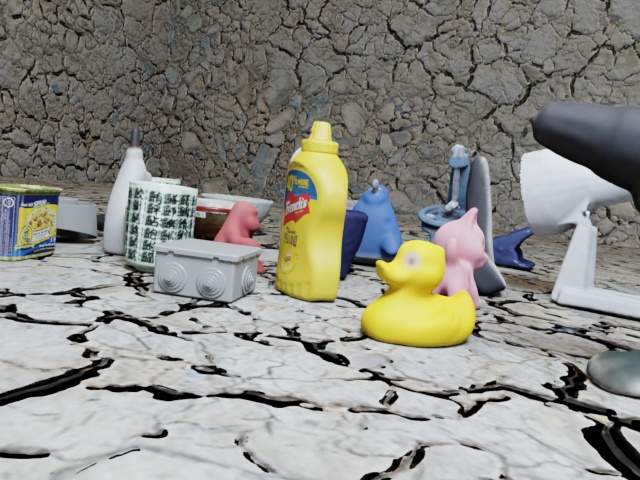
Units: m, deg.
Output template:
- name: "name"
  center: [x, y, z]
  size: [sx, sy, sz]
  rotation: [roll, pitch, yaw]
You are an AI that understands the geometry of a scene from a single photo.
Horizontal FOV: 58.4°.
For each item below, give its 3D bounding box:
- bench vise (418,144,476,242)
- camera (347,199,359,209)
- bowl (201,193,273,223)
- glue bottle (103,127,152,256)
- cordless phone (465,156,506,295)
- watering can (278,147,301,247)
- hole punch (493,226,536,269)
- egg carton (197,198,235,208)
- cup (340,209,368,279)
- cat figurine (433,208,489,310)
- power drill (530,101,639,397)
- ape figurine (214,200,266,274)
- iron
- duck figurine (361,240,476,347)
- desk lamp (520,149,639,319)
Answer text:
- name: "bench vise"
  center: [0.244, -0.062, 1.067]
  size: [0.121, 0.220, 0.207]
  rotation: [7, 6, 6]
- name: "camera"
  center: [0.029, -0.037, 1.172]
  size: [0.136, 0.101, 0.143]
  rotation: [8, 6, 15]
- name: "bowl"
  center: [-0.195, -0.064, 1.328]
  size: [0.167, 0.075, 0.167]
  rotation: [6, 6, 0]
- name: "glue bottle"
  center: [-0.259, -0.068, 0.789]
  size: [0.037, 0.173, 0.078]
  rotation: [8, 6, 14]
- name: "cordless phone"
  center: [0.224, -0.022, 0.814]
  size: [0.094, 0.185, 0.148]
  rotation: [7, 6, 8]
- name: "watering can"
  center: [-0.012, -0.074, 1.030]
  size: [0.101, 0.194, 0.172]
  rotation: [3, 7, -32]
- name: "hole punch"
  center: [0.388, 0.009, 1.163]
  size: [0.100, 0.091, 0.109]
  rotation: [9, 6, 25]
- name: "egg carton"
  center: [-0.215, -0.046, 1.152]
  size: [0.108, 0.069, 0.149]
  rotation: [1, 8, -41]
- name: "cup"
  center: [0.007, 0.003, 0.779]
  size: [0.092, 0.095, 0.117]
  rotation: [2, 7, -35]
- name: "cat figurine"
  center: [0.156, 0.020, 0.655]
  size: [0.067, 0.118, 0.128]
  rotation: [9, 6, 21]
- name: "power drill"
  center: [0.261, 0.009, 0.418]
  size: [0.229, 0.208, 0.076]
  rotation: [8, 6, 17]
- name: "ape figurine"
  center: [-0.103, -0.006, 0.757]
  size: [0.076, 0.092, 0.078]
  rotation: [7, 6, 3]
- name: "iron"
  center: [0.098, -0.033, 1.008]
  size: [0.118, 0.141, 0.258]
  rotation: [7, 6, 8]
- name: "duck figurine"
  center: [0.090, 0.044, 0.503]
  size: [0.105, 0.086, 0.077]
  rotation: [4, 6, -19]
- name: "desk lamp"
  center: [0.367, -0.016, 0.774]
  size: [0.202, 0.213, 0.118]
  rotation: [10, 7, 32]
